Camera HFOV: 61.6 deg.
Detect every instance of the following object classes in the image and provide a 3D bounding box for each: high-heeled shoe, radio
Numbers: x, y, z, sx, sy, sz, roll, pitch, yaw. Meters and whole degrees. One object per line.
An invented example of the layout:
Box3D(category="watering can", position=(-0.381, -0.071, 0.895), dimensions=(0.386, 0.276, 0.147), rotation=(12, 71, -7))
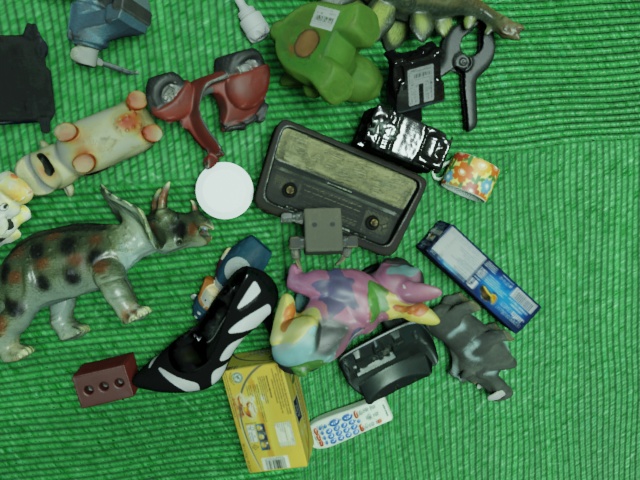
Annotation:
Box3D(category="high-heeled shoe", position=(-0.168, 0.126, 0.742), dimensions=(0.249, 0.086, 0.145), rotation=(-23, 132, -3))
Box3D(category="radio", position=(0.023, -0.072, 0.781), dimensions=(0.230, 0.073, 0.131), rotation=(21, 96, -9))

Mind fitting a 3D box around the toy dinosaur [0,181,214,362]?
Box3D(category="toy dinosaur", position=(-0.351, 0.045, 0.741), dimensions=(0.405, 0.131, 0.192), rotation=(-17, 88, 1))

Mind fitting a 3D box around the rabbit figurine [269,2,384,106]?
Box3D(category="rabbit figurine", position=(0.014, -0.230, 0.729), dimensions=(0.159, 0.170, 0.121), rotation=(17, 90, 31))

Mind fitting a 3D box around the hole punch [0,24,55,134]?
Box3D(category="hole punch", position=(-0.423, -0.209, 0.716), dimensions=(0.116, 0.092, 0.142), rotation=(-10, 98, -35))

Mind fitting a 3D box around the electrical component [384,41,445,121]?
Box3D(category="electrical component", position=(0.130, -0.206, 0.743), dimensions=(0.075, 0.048, 0.119), rotation=(-13, 129, -8))

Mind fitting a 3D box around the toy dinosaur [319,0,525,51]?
Box3D(category="toy dinosaur", position=(0.067, -0.384, 0.729), dimensions=(0.471, 0.105, 0.198), rotation=(30, 98, -4))

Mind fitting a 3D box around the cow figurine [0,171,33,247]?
Box3D(category="cow figurine", position=(-0.430, -0.023, 0.689), dimensions=(0.068, 0.098, 0.167), rotation=(42, 136, -15))

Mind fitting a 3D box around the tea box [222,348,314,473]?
Box3D(category="tea box", position=(-0.076, 0.254, 0.811), dimensions=(0.098, 0.068, 0.169), rotation=(-10, 99, 10))

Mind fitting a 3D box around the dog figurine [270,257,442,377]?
Box3D(category="dog figurine", position=(0.056, 0.104, 0.744), dimensions=(0.219, 0.191, 0.108), rotation=(2, 138, 14))

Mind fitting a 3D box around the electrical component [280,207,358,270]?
Box3D(category="electrical component", position=(0.000, -0.003, 0.735), dimensions=(0.102, 0.045, 0.078), rotation=(-8, 76, -6))

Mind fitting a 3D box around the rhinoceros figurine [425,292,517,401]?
Box3D(category="rhinoceros figurine", position=(0.243, 0.171, 0.843), dimensions=(0.112, 0.073, 0.190), rotation=(-41, 100, -1))

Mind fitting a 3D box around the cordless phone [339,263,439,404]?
Box3D(category="cordless phone", position=(0.083, 0.141, 0.826), dimensions=(0.147, 0.088, 0.184), rotation=(-29, 85, 11))

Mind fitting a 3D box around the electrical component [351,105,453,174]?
Box3D(category="electrical component", position=(0.109, -0.137, 0.751), dimensions=(0.115, 0.134, 0.058), rotation=(23, 95, -6))

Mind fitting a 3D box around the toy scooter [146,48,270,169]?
Box3D(category="toy scooter", position=(-0.137, -0.177, 0.734), dimensions=(0.184, 0.075, 0.135), rotation=(-30, 115, -28))

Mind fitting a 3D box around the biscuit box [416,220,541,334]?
Box3D(category="biscuit box", position=(0.245, 0.057, 0.832), dimensions=(0.202, 0.063, 0.059), rotation=(41, 91, -11))

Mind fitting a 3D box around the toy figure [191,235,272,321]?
Box3D(category="toy figure", position=(-0.137, 0.061, 0.794), dimensions=(0.154, 0.057, 0.064), rotation=(-48, 63, 4))

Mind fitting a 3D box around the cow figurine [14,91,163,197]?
Box3D(category="cow figurine", position=(-0.315, -0.123, 0.725), dimensions=(0.195, 0.127, 0.085), rotation=(-32, 101, -16))

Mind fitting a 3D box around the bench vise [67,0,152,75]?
Box3D(category="bench vise", position=(-0.331, -0.337, 0.687), dimensions=(0.241, 0.129, 0.223), rotation=(11, 107, 13))
